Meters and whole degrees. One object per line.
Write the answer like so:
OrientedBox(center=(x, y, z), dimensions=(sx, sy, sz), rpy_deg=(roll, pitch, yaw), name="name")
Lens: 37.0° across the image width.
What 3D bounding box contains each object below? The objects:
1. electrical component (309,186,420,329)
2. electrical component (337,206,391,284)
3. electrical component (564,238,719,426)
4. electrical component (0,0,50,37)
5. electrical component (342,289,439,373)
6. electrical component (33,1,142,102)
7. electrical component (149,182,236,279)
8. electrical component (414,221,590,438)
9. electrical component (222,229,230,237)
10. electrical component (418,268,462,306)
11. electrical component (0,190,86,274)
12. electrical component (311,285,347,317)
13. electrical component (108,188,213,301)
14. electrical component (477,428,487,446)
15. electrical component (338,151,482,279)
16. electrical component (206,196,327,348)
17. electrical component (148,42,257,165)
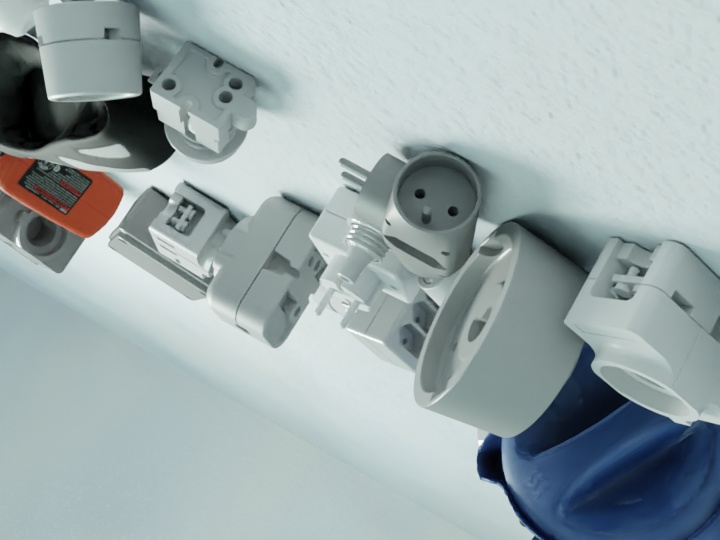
OrientedBox(center=(0.000, 0.000, 0.669), dimensions=(0.066, 0.076, 0.047), rpy_deg=(26, 166, 23), name="electrical component")
OrientedBox(center=(0.007, -0.020, 0.611), dimensions=(0.035, 0.061, 0.035), rpy_deg=(29, 168, 7), name="electrical component")
OrientedBox(center=(0.147, 0.034, 0.509), dimensions=(0.089, 0.055, 0.050), rpy_deg=(38, 165, -27), name="electrical component")
OrientedBox(center=(-0.204, -0.163, 0.598), dimensions=(0.043, 0.043, 0.062), rpy_deg=(24, 163, 30), name="electrical component")
OrientedBox(center=(0.019, 0.024, 0.739), dimensions=(0.077, 0.065, 0.047), rpy_deg=(18, 162, 45), name="electrical component")
OrientedBox(center=(-0.144, -0.116, 0.576), dimensions=(0.055, 0.047, 0.055), rpy_deg=(-4, -174, 0), name="electrical component")
OrientedBox(center=(-0.141, -0.031, 0.932), dimensions=(0.056, 0.050, 0.089), rpy_deg=(31, 167, 3), name="electrical component")
OrientedBox(center=(0.081, 0.036, 0.564), dimensions=(0.060, 0.108, 0.108), rpy_deg=(27, 168, -9), name="electrical component")
OrientedBox(center=(-0.088, 0.003, 0.909), dimensions=(0.042, 0.063, 0.081), rpy_deg=(21, 164, 33), name="electrical component")
OrientedBox(center=(0.067, 0.016, 0.659), dimensions=(0.065, 0.044, 0.044), rpy_deg=(43, 163, -27), name="electrical component")
OrientedBox(center=(-0.332, -0.089, 1.022), dimensions=(0.060, 0.105, 0.186), rpy_deg=(19, 162, 44), name="electrical component")
OrientedBox(center=(-0.009, 0.019, 0.843), dimensions=(0.044, 0.044, 0.065), rpy_deg=(41, 169, -36), name="electrical component")
OrientedBox(center=(-0.180, -0.022, 1.037), dimensions=(0.109, 0.056, 0.109), rpy_deg=(34, 167, -13), name="electrical component")
OrientedBox(center=(0.135, 0.121, 0.781), dimensions=(0.099, 0.099, 0.064), rpy_deg=(35, 160, -14), name="electrical component")
OrientedBox(center=(0.023, -0.035, 0.560), dimensions=(0.079, 0.043, 0.077), rpy_deg=(29, 167, 10), name="electrical component")
OrientedBox(center=(-0.064, -0.001, 0.768), dimensions=(0.059, 0.095, 0.053), rpy_deg=(27, 166, 18), name="electrical component")
OrientedBox(center=(-0.087, -0.090, 0.604), dimensions=(0.066, 0.048, 0.055), rpy_deg=(30, 159, 7), name="electrical component")
